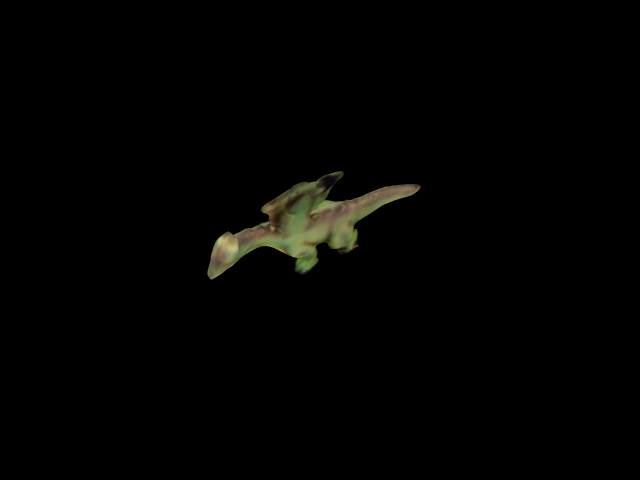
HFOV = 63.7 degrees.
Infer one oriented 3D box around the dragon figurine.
[{"bbox_3d":[0.003,-0.043,0.850,0.412,0.123,0.240,-28,-12,-7],"label":"dragon figurine"}]
